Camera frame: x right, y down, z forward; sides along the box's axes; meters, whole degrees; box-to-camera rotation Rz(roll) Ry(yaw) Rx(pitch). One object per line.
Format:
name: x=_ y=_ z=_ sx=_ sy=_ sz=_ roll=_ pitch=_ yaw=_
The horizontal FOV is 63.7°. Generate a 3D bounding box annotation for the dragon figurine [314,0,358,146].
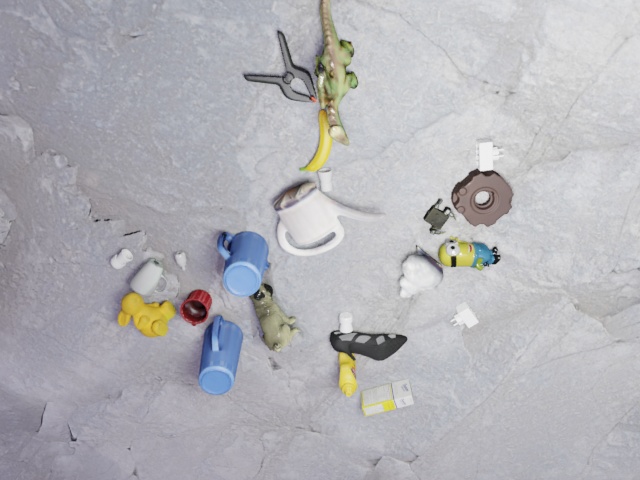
dragon figurine: x=0.028 y=-0.448 z=1.344 sx=0.122 sy=0.247 sz=0.403 roll=-8 pitch=112 yaw=10

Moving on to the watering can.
watering can: x=0.005 y=-0.077 z=1.538 sx=0.345 sy=0.106 sz=0.222 roll=-25 pitch=108 yaw=23

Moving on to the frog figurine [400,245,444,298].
frog figurine: x=0.303 y=0.118 z=1.606 sx=0.136 sy=0.124 sz=0.159 roll=34 pitch=97 yaw=-31
